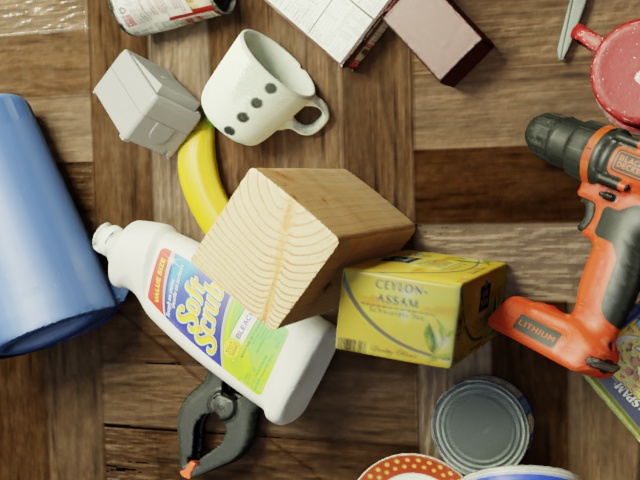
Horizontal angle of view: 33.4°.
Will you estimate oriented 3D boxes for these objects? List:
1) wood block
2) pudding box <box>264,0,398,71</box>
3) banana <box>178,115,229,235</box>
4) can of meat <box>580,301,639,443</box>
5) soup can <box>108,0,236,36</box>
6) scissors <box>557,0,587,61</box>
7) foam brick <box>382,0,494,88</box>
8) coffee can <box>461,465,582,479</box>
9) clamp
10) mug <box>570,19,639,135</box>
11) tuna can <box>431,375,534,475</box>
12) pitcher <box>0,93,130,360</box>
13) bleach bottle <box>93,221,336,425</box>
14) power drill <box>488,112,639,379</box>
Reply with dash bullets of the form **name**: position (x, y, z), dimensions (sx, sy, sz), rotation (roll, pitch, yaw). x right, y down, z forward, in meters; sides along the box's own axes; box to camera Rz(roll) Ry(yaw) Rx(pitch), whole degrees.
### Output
- **wood block**: position (-0.005, 0.001, 0.881), dimensions (0.090, 0.205, 0.091), rotation (40, 106, 14)
- **pudding box**: position (0.012, -0.220, 0.950), dimensions (0.113, 0.039, 0.090), rotation (44, 108, 15)
- **banana**: position (-0.085, -0.029, 1.000), dimensions (0.070, 0.037, 0.198), rotation (-28, 83, 22)
- **can of meat**: position (0.268, 0.104, 0.862), dimensions (0.084, 0.057, 0.102), rotation (-43, 78, 16)
- **soup can**: position (-0.137, -0.232, 0.992), dimensions (0.102, 0.068, 0.068), rotation (-9, 90, 22)
- **scissors**: position (0.213, -0.259, 0.882), dimensions (0.096, 0.016, 0.202), rotation (34, 105, 18)
- **foam brick**: position (0.101, -0.177, 0.911), dimensions (0.051, 0.053, 0.078), rotation (-44, 78, 18)
- **coffee can**: position (0.165, 0.264, 0.857), dimensions (0.103, 0.102, 0.140), rotation (-10, 59, 21)
- **clamp**: position (-0.076, 0.154, 1.009), dimensions (0.120, 0.039, 0.171), rotation (23, 99, 24)
- **mug**: position (0.248, -0.136, 0.840), dimensions (0.117, 0.081, 0.093), rotation (39, 106, 14)
- **tuna can**: position (0.142, 0.161, 0.926), dimensions (0.086, 0.033, 0.086), rotation (1, 94, 21)
- **pitcher**: position (-0.305, -0.011, 1.034), dimensions (0.145, 0.149, 0.243), rotation (-27, 80, 26)
- **bleach bottle**: position (-0.109, 0.061, 0.975), dimensions (0.251, 0.068, 0.102), rotation (29, 99, 20)
- **power drill**: position (0.207, 0.000, 0.845), dimensions (0.185, 0.057, 0.188), rotation (31, 100, 46)
